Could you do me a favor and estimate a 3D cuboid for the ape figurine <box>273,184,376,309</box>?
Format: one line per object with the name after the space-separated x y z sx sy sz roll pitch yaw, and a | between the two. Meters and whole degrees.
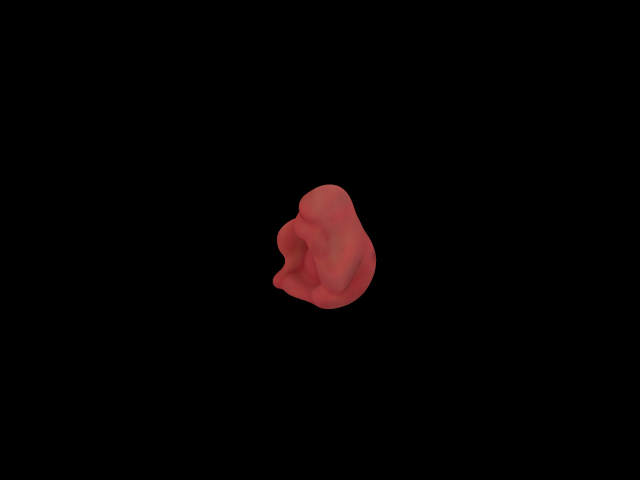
0.004 0.001 0.400 0.076 0.092 0.077 -7 39 -9 | ape figurine
